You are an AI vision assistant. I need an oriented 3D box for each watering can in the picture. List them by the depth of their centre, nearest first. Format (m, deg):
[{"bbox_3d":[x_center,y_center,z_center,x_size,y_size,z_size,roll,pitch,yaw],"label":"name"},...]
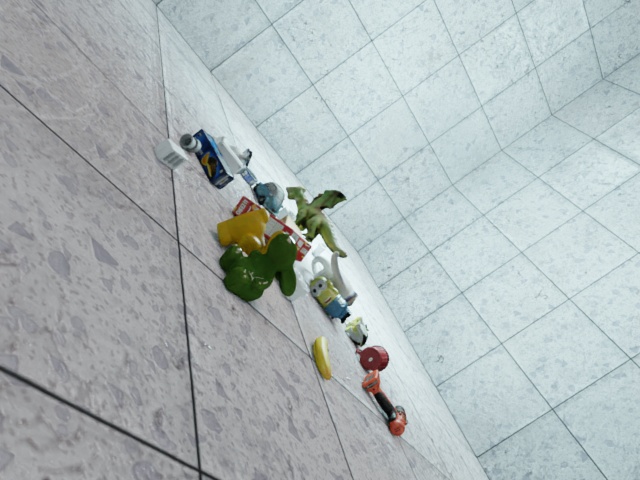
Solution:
[{"bbox_3d":[0.054,0.150,1.898,0.225,0.105,0.344,56,-18,1],"label":"watering can"}]

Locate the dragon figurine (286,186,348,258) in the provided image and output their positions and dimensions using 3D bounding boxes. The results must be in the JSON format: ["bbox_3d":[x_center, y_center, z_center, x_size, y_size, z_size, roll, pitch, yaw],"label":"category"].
[{"bbox_3d":[0.006,-0.099,1.972,0.414,0.245,0.120,28,-15,32],"label":"dragon figurine"}]

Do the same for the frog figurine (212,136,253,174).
[{"bbox_3d":[-0.335,-0.306,1.858,0.159,0.120,0.140,14,32,-17],"label":"frog figurine"}]
